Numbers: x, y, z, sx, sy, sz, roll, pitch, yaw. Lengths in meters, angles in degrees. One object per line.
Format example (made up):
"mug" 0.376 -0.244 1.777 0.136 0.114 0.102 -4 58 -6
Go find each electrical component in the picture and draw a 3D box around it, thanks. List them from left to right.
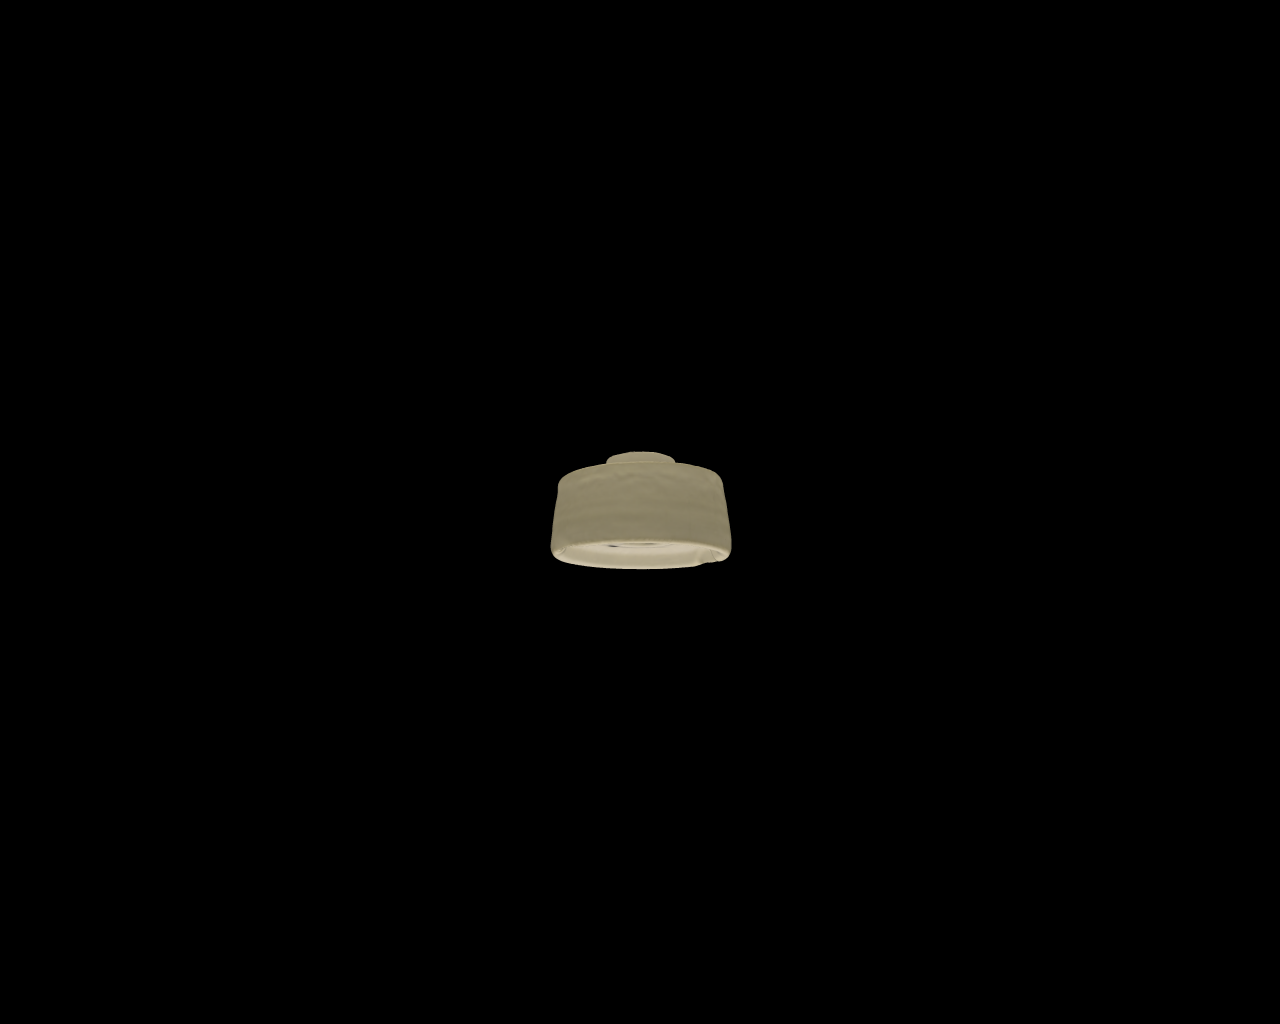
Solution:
"electrical component" 0.001 -0.003 0.650 0.108 0.060 0.108 0 -11 0
